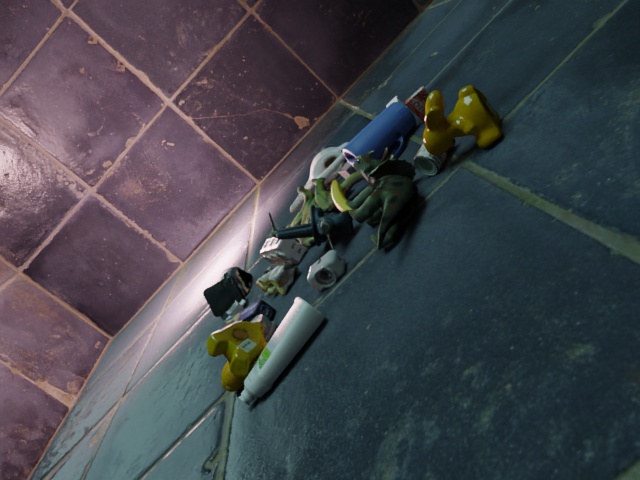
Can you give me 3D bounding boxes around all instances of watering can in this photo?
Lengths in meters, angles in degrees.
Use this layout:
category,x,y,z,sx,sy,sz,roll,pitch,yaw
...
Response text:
category,x,y,z,sx,sy,sz,roll,pitch,yaw
watering can,-0.001,-0.261,2.030,0.345,0.103,0.227,-45,15,10

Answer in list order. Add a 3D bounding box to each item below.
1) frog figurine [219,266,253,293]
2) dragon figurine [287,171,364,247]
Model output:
category,x,y,z,sx,sy,sz,roll,pitch,yaw
frog figurine,-0.334,0.172,1.853,0.158,0.120,0.141,-32,39,14
dragon figurine,0.005,-0.084,1.669,0.406,0.121,0.247,-19,50,53
